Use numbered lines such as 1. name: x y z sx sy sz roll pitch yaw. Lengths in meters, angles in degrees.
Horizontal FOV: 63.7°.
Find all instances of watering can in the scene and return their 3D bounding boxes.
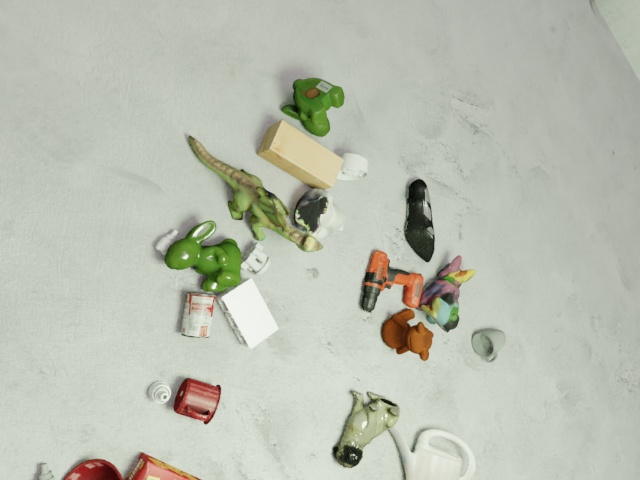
1. watering can: 0.303 0.665 1.517 0.346 0.103 0.227 22 75 -14

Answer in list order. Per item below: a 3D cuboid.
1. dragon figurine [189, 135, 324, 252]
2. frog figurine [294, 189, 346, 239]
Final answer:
1. dragon figurine: -0.147 -0.104 1.236 0.405 0.243 0.123 45 72 -22
2. frog figurine: 0.004 -0.071 1.411 0.160 0.122 0.137 -6 98 -66
